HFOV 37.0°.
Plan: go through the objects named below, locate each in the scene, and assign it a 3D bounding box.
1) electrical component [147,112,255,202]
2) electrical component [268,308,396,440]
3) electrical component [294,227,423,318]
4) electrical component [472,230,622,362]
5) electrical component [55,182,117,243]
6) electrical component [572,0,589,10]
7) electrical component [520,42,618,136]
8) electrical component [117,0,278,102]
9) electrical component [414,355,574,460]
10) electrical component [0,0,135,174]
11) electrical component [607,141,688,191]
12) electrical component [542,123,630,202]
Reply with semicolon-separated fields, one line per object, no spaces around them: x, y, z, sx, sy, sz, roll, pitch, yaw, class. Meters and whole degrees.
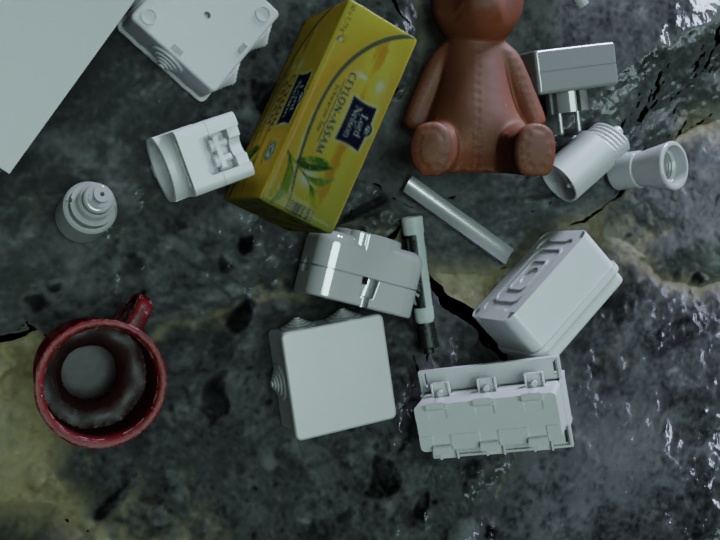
-0.125;-0.085;0.815;0.056;0.089;0.050;-23;101;-20;electrical component
-0.025;0.085;0.887;0.100;0.048;0.099;-10;97;-21;electrical component
0.000;0.000;0.890;0.095;0.054;0.059;15;87;-22;electrical component
0.165;0.024;0.946;0.113;0.078;0.057;-46;105;-14;electrical component
-0.200;-0.046;0.796;0.040;0.078;0.040;6;76;-25;electrical component
0.185;-0.262;0.961;0.035;0.035;0.061;-41;109;-15;electrical component
0.184;-0.159;0.959;0.083;0.047;0.075;-11;97;-21;electrical component
-0.124;-0.193;0.831;0.100;0.048;0.099;41;78;-18;electrical component
0.111;0.120;0.903;0.121;0.063;0.078;-8;98;18;electrical component
-0.228;-0.170;0.720;0.105;0.060;0.186;36;79;-20;electrical component
0.260;-0.092;0.985;0.044;0.065;0.044;2;88;-40;electrical component
0.208;-0.103;0.975;0.081;0.043;0.043;-40;106;-15;electrical component
